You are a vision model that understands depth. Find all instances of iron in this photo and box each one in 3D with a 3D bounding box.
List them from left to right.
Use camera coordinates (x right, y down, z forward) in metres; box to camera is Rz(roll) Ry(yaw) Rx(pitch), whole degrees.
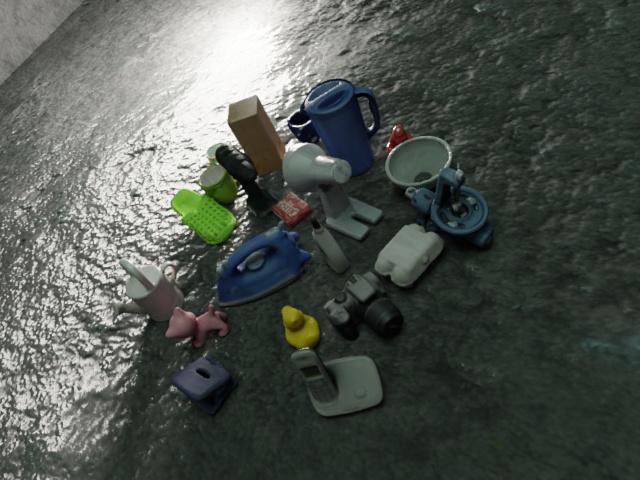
[{"bbox_3d":[-0.159,0.056,1.367,0.258,0.142,0.118,-32,47,-3],"label":"iron"}]

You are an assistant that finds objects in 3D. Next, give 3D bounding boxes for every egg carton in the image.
[{"bbox_3d":[0.199,0.035,1.272,0.107,0.070,0.150,30,69,39],"label":"egg carton"}]

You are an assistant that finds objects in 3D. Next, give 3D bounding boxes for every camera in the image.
[{"bbox_3d":[0.097,0.148,1.204,0.143,0.101,0.136,-39,48,-9],"label":"camera"}]

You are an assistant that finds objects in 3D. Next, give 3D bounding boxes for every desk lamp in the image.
[{"bbox_3d":[0.028,-0.128,1.384,0.202,0.214,0.118,25,67,37],"label":"desk lamp"}]

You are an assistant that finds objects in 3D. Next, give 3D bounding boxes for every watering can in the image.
[{"bbox_3d":[-0.429,0.118,1.403,0.100,0.195,0.173,7,56,29],"label":"watering can"}]

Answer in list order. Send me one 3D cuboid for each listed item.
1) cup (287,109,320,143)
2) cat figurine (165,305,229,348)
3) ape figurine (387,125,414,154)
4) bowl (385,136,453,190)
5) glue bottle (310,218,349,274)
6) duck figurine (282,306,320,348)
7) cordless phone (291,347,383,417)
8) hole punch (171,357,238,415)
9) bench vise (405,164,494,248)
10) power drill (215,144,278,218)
[{"bbox_3d":[-0.039,-0.308,1.643,0.091,0.095,0.118,-6,51,20],"label":"cup"},{"bbox_3d":[-0.292,0.192,1.332,0.128,0.118,0.067,-28,47,1],"label":"cat figurine"},{"bbox_3d":[0.209,-0.258,1.492,0.077,0.092,0.076,-4,52,22],"label":"ape figurine"},{"bbox_3d":[0.250,-0.175,1.417,0.167,0.075,0.167,-12,49,15],"label":"bowl"},{"bbox_3d":[0.012,0.005,1.310,0.037,0.174,0.078,-40,48,-10],"label":"glue bottle"},{"bbox_3d":[-0.049,0.186,1.249,0.077,0.086,0.104,-37,47,-7],"label":"duck figurine"},{"bbox_3d":[0.032,0.255,1.088,0.147,0.185,0.094,-18,48,10],"label":"cordless phone"},{"bbox_3d":[-0.252,0.305,1.240,0.108,0.091,0.101,21,64,36],"label":"hole punch"},{"bbox_3d":[0.262,-0.079,1.233,0.206,0.220,0.121,8,57,30],"label":"bench vise"},{"bbox_3d":[-0.189,-0.158,1.510,0.076,0.209,0.228,-39,48,-9],"label":"power drill"}]
